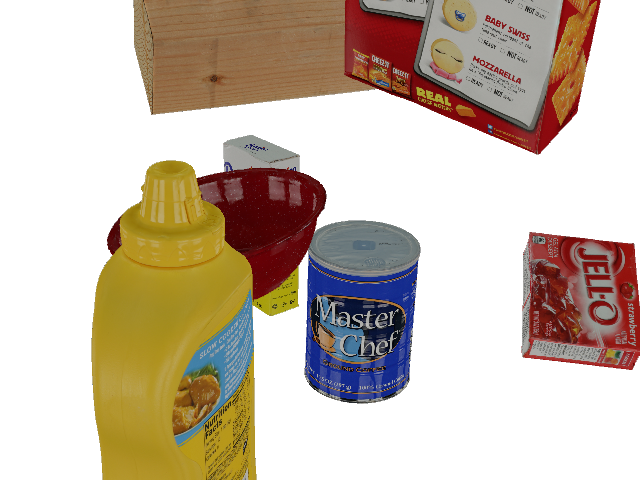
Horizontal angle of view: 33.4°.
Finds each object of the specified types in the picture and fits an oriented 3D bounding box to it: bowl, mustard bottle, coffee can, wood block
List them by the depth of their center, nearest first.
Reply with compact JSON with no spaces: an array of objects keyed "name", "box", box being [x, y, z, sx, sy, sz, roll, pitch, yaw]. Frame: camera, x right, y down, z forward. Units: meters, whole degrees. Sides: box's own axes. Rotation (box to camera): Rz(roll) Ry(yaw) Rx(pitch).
[{"name":"mustard bottle","box":[-0.060,0.058,0.449,0.058,0.192,0.096,11,28,18]},{"name":"bowl","box":[-0.070,0.003,0.781,0.162,0.055,0.162,-10,26,5]},{"name":"wood block","box":[-0.048,-0.178,0.905,0.205,0.090,0.091,-8,-34,-15]},{"name":"coffee can","box":[0.037,0.065,0.997,0.103,0.140,0.103,1,26,-1]}]

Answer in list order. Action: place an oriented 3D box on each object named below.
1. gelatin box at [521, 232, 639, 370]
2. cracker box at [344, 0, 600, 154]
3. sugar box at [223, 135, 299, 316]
[{"name":"gelatin box","box":[0.173,0.039,0.712,0.073,0.089,0.030,7,-37,3]},{"name":"cracker box","box":[0.101,-0.182,0.702,0.164,0.214,0.072,27,50,25]},{"name":"sugar box","box":[-0.064,-0.017,1.151,0.048,0.176,0.093,-18,28,-33]}]
